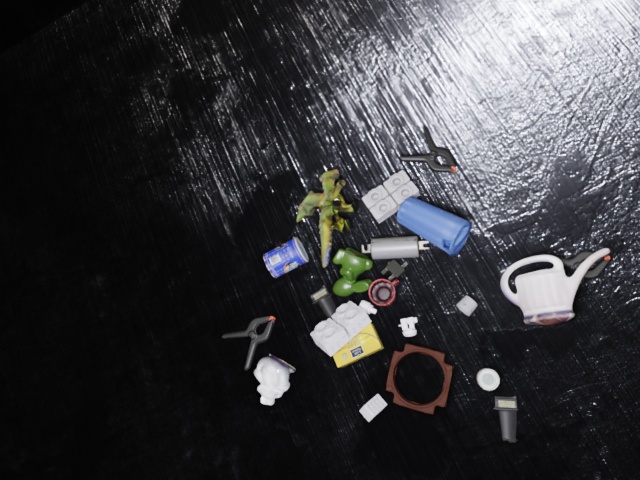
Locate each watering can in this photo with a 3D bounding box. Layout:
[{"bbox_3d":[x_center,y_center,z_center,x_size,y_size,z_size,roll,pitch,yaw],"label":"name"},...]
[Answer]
[{"bbox_3d":[0.754,0.151,1.642,0.345,0.103,0.227,-17,72,35],"label":"watering can"}]

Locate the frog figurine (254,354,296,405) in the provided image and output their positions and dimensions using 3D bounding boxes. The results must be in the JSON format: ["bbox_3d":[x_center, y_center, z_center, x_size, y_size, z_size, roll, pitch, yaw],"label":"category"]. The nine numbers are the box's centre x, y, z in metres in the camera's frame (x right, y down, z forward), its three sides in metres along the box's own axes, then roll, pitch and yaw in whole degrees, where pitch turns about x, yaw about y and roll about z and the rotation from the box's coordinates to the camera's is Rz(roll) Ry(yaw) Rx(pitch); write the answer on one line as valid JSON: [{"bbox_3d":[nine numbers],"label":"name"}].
[{"bbox_3d":[-0.173,0.493,1.805,0.137,0.121,0.162,29,72,1],"label":"frog figurine"}]

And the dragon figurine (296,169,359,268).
[{"bbox_3d":[0.006,-0.097,1.930,0.242,0.120,0.416,1,62,47],"label":"dragon figurine"}]
